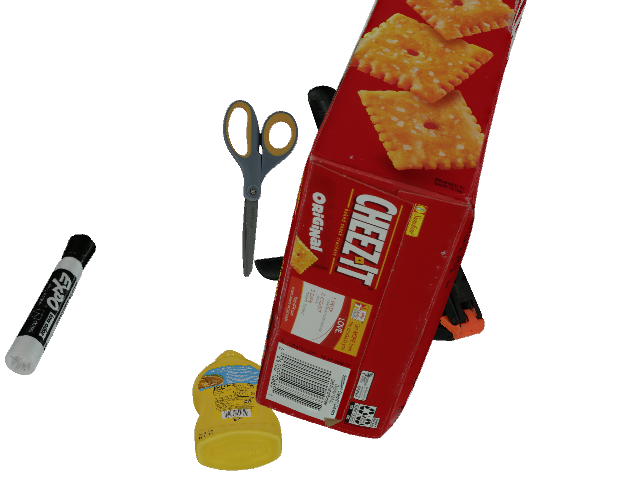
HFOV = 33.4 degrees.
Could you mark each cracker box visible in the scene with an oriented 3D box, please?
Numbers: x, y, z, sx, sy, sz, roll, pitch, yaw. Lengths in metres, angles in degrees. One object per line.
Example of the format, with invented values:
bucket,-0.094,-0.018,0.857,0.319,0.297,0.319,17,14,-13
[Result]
cracker box,0.041,-0.038,0.512,0.072,0.164,0.213,18,46,5

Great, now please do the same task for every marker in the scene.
marker,-0.168,0.036,0.674,0.020,0.020,0.121,0,38,11

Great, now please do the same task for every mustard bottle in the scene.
mustard bottle,-0.101,0.187,1.249,0.096,0.058,0.191,-5,28,-6

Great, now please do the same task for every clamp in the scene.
clamp,0.036,-0.005,0.757,0.036,0.165,0.210,-11,33,-42

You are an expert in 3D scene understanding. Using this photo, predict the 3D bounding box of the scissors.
scissors,-0.061,-0.065,1.220,0.096,0.202,0.016,-10,-7,-14
